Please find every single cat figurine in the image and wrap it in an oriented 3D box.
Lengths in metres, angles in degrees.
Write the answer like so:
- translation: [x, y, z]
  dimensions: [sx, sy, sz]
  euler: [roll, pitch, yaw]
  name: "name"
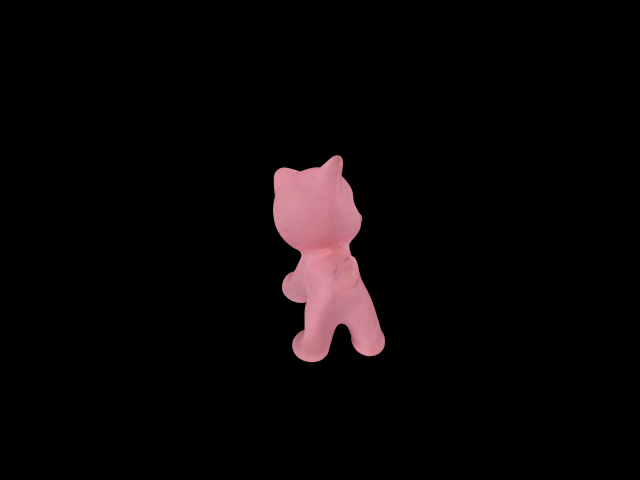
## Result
- translation: [0.004, 0.001, 0.400]
  dimensions: [0.067, 0.118, 0.127]
  euler: [-8, 35, -11]
  name: "cat figurine"
